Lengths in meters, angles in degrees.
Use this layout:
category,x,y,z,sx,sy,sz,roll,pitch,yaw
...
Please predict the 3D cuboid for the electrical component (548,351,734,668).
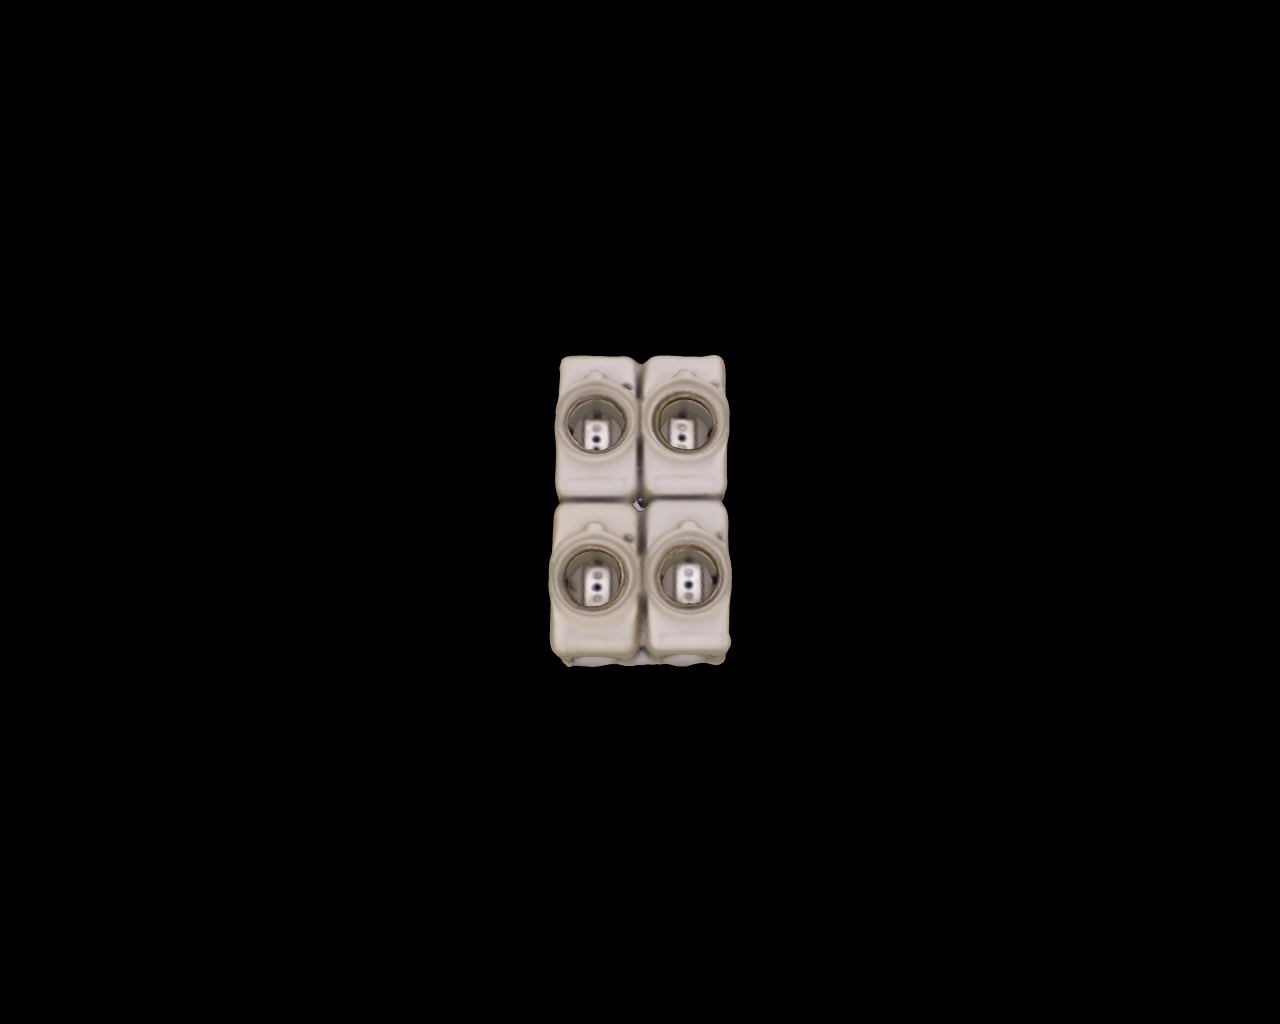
category,x,y,z,sx,sy,sz,roll,pitch,yaw
electrical component,0.001,-0.003,0.650,0.105,0.186,0.060,0,-15,0
